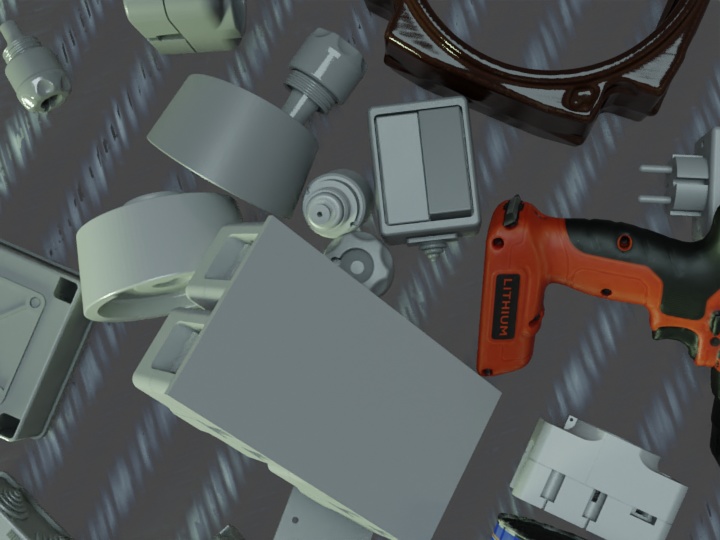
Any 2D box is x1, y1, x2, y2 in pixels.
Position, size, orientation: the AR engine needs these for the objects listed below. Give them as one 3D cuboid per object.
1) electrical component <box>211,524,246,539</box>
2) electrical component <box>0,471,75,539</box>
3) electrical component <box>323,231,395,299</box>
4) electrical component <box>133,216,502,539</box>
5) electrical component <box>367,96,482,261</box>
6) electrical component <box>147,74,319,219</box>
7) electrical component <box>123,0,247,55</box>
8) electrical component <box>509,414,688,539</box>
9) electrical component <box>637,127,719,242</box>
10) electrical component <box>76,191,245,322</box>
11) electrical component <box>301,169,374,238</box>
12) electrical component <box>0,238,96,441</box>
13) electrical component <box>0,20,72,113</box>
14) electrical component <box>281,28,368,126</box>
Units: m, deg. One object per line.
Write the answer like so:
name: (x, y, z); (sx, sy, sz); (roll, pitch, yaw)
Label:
electrical component: (-0.075, 0.210, 0.654); (0.056, 0.050, 0.089); (-42, 84, 0)
electrical component: (-0.231, 0.188, 0.669); (0.100, 0.048, 0.099); (43, 90, 6)
electrical component: (0.000, 0.000, 0.657); (0.043, 0.062, 0.043); (0, 86, 5)
electrical component: (-0.021, 0.066, 0.604); (0.186, 0.060, 0.105); (38, 71, -28)
electrical component: (0.040, -0.054, 0.659); (0.062, 0.061, 0.096); (-6, 85, 4)
electrical component: (-0.076, -0.073, 0.652); (0.099, 0.099, 0.064); (26, 82, 6)
electrical component: (-0.104, -0.170, 0.662); (0.059, 0.095, 0.053); (-3, 86, 4)
electrical component: (0.143, 0.125, 0.642); (0.089, 0.050, 0.055); (24, 89, 6)
electrical component: (0.208, -0.051, 0.652); (0.077, 0.047, 0.065); (3, 86, 5)
electrical component: (-0.118, -0.013, 0.648); (0.108, 0.108, 0.060); (-16, 79, 3)
electrical component: (-0.016, -0.039, 0.657); (0.040, 0.078, 0.040); (2, 101, 10)
electrical component: (-0.233, 0.038, 0.677); (0.109, 0.056, 0.108); (23, 88, 6)
electrical component: (-0.215, -0.134, 0.699); (0.035, 0.035, 0.061); (-32, 82, 2)
electrical component: (-0.027, -0.117, 0.677); (0.043, 0.043, 0.062); (35, 87, 6)
